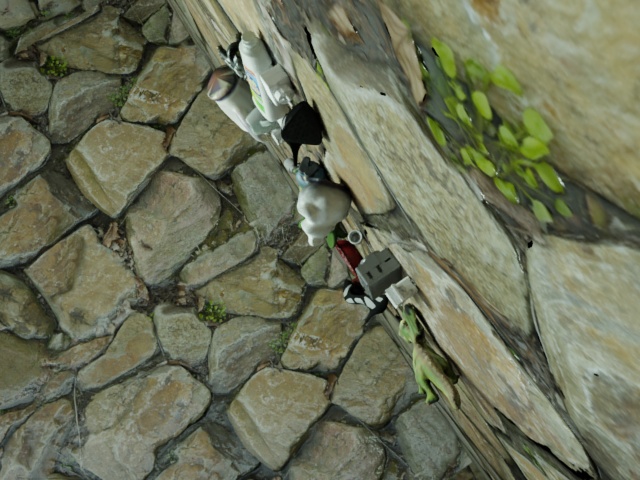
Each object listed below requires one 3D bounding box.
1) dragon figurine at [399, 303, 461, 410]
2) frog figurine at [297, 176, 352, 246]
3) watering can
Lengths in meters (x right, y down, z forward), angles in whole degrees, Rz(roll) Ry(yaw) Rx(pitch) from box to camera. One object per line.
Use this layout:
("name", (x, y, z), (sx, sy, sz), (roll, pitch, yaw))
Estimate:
("dragon figurine", (0.269, 0.285, 1.351), (0.122, 0.244, 0.408), (-25, -4, -3))
("frog figurine", (0.004, -0.061, 1.214), (0.123, 0.159, 0.137), (12, 1, 42))
("watering can", (-0.226, -0.410, 1.478), (0.103, 0.356, 0.221), (-35, -49, 14))
